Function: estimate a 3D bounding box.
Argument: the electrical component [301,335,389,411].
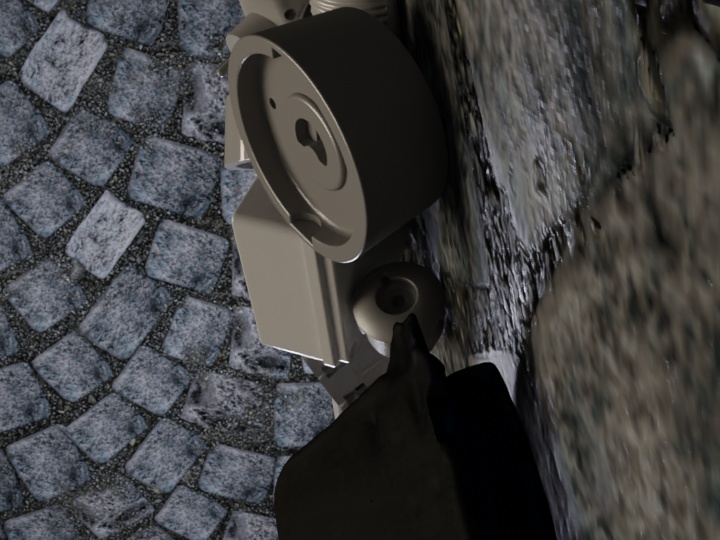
[{"bbox_3d":[0.004,0.073,0.767,0.089,0.056,0.050,54,-179,-17],"label":"electrical component"}]

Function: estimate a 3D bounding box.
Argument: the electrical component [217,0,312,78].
[{"bbox_3d":[-0.041,-0.120,0.551,0.044,0.079,0.077,31,163,38],"label":"electrical component"}]

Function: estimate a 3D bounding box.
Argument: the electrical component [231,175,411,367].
[{"bbox_3d":[-0.017,-0.023,0.591,0.108,0.056,0.108,83,-153,-48],"label":"electrical component"}]

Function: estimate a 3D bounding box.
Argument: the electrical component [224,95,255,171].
[{"bbox_3d":[-0.043,-0.106,0.753,0.108,0.108,0.060,-170,75,-86],"label":"electrical component"}]

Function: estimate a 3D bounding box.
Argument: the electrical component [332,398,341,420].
[{"bbox_3d":[0.013,0.129,0.896,0.042,0.064,0.081,86,172,-52],"label":"electrical component"}]

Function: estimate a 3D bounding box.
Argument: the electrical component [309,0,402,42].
[{"bbox_3d":[-0.001,-0.112,0.526,0.043,0.043,0.081,-105,6,-51],"label":"electrical component"}]

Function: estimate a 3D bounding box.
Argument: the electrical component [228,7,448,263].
[{"bbox_3d":[-0.005,-0.065,0.482,0.108,0.060,0.108,46,153,32],"label":"electrical component"}]

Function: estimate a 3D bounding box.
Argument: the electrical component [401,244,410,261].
[{"bbox_3d":[0.000,0.000,0.706,0.096,0.062,0.061,84,174,-54],"label":"electrical component"}]

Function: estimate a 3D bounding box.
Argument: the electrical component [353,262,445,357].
[{"bbox_3d":[0.024,0.028,0.574,0.062,0.048,0.048,72,-175,-58],"label":"electrical component"}]
